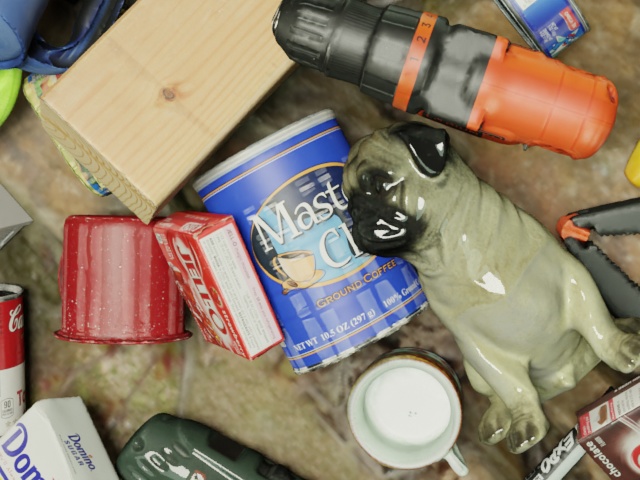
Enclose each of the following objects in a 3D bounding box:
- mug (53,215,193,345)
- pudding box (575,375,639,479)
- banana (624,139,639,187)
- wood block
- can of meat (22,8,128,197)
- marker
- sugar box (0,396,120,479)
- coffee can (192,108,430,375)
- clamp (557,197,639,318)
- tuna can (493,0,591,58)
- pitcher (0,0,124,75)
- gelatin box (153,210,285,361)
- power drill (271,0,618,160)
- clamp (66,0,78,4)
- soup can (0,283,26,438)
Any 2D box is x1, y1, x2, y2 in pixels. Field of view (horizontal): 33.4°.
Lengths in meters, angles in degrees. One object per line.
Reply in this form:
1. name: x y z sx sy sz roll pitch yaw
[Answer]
1. mug: -0.140 0.024 0.728 0.117 0.093 0.081 3 93 45
2. pudding box: 0.232 0.135 0.679 0.090 0.039 0.113 -37 103 23
3. banana: 0.241 -0.128 0.670 0.070 0.037 0.198 10 97 25
4. wood block: -0.065 -0.119 0.649 0.091 0.090 0.206 43 77 -5
5. can of meat: -0.139 -0.091 0.723 0.084 0.057 0.102 -31 91 13
6. marker: 0.166 0.145 0.721 0.020 0.020 0.121 40 101 2
7. sugar box: -0.213 0.195 0.740 0.176 0.048 0.093 -45 62 26
8. coffee can: -0.005 0.001 0.688 0.103 0.102 0.140 -28 92 11
9. clamp: 0.250 0.038 0.686 0.210 0.036 0.164 15 98 3
10. tuna can: 0.127 -0.152 0.658 0.034 0.086 0.086 -38 90 12
11. pitcher: -0.181 -0.229 0.647 0.145 0.149 0.242 19 72 12
12. gelatin box: -0.065 0.026 0.667 0.030 0.073 0.089 -30 108 -23
13. power drill: 0.071 -0.095 0.622 0.184 0.187 0.057 21 100 4
14. clamp: -0.239 -0.232 0.732 0.120 0.039 0.171 -14 95 7
15. soup can: -0.243 0.085 0.754 0.068 0.068 0.102 2 97 9
